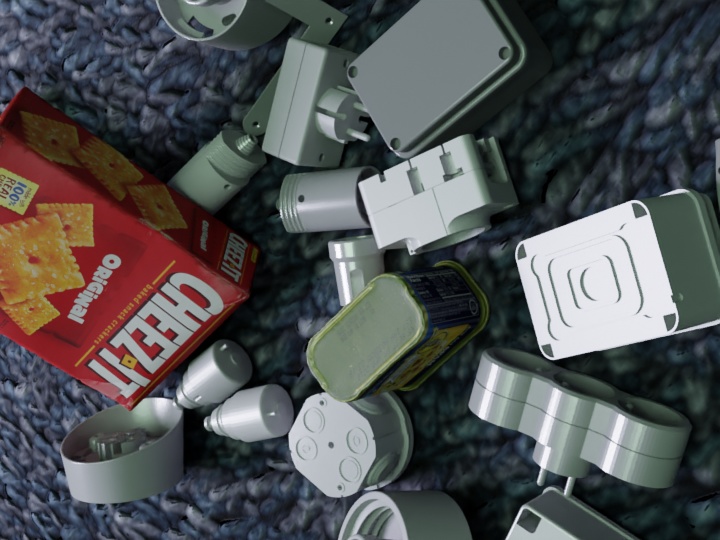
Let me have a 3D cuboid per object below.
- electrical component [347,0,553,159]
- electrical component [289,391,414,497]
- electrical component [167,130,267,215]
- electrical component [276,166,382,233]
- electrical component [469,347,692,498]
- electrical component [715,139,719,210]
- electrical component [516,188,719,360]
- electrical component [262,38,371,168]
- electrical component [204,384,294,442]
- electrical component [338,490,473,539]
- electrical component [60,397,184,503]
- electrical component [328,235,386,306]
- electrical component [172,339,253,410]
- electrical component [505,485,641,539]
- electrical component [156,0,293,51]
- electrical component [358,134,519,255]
[{"bbox_3d":[0.057,-0.133,0.704,0.113,0.057,0.078,-37,74,29],"label":"electrical component"},{"bbox_3d":[-0.007,0.120,0.768,0.080,0.051,0.080,3,95,33],"label":"electrical component"},{"bbox_3d":[-0.107,-0.076,0.823,0.081,0.043,0.043,-39,73,29],"label":"electrical component"},{"bbox_3d":[-0.025,-0.050,0.772,0.081,0.043,0.043,-3,92,33],"label":"electrical component"},{"bbox_3d":[0.131,0.106,0.676,0.138,0.052,0.073,21,105,30],"label":"electrical component"},{"bbox_3d":[0.244,-0.042,0.597,0.079,0.043,0.077,-10,88,33],"label":"electrical component"},{"bbox_3d":[0.155,0.004,0.630,0.113,0.057,0.078,-23,80,55],"label":"electrical component"},{"bbox_3d":[-0.019,-0.112,0.756,0.076,0.047,0.083,25,107,35],"label":"electrical component"},{"bbox_3d":[-0.087,0.112,0.826,0.078,0.040,0.040,-16,85,33],"label":"electrical component"},{"bbox_3d":[0.022,0.200,0.722,0.108,0.060,0.108,-32,52,53],"label":"electrical component"},{"bbox_3d":[-0.189,0.146,0.864,0.099,0.099,0.064,1,100,33],"label":"electrical component"},{"bbox_3d":[0.000,0.000,0.762,0.040,0.040,0.046,-4,96,33],"label":"electrical component"},{"bbox_3d":[-0.119,0.087,0.845,0.078,0.040,0.040,-38,74,30],"label":"electrical component"},{"bbox_3d":[0.136,0.212,0.678,0.109,0.056,0.108,31,110,27],"label":"electrical component"},{"bbox_3d":[-0.100,-0.213,0.794,0.099,0.064,0.099,4,99,30],"label":"electrical component"},{"bbox_3d":[0.053,-0.047,0.717,0.089,0.050,0.055,-22,81,32],"label":"electrical component"}]
